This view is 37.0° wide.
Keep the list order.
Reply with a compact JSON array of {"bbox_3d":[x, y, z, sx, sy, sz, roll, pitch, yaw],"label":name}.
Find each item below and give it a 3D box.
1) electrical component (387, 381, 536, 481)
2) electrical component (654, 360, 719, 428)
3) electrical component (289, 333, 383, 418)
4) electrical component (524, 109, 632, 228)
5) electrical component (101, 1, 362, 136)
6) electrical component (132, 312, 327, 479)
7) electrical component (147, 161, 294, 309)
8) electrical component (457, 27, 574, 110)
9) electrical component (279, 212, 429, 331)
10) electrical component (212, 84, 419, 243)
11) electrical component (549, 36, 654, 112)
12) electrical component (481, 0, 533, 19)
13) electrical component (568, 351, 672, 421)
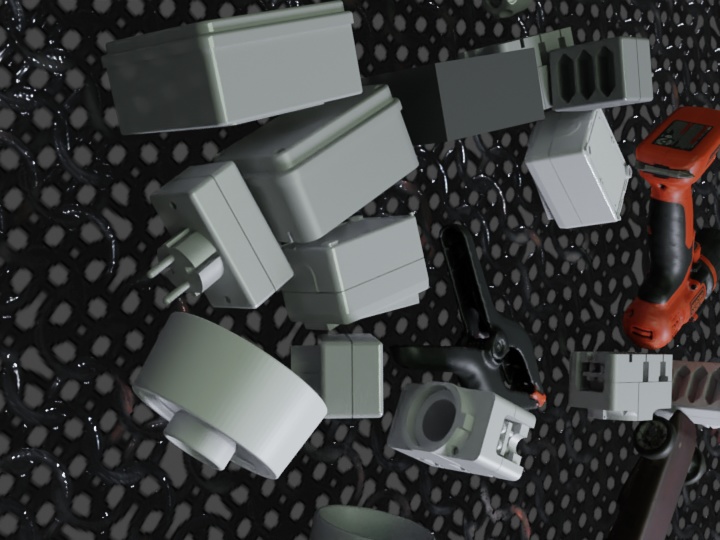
[{"bbox_3d":[0.068,0.112,0.762,0.056,0.089,0.050,31,70,-38],"label":"electrical component"},{"bbox_3d":[0.321,0.122,0.993,0.076,0.083,0.047,38,65,-35],"label":"electrical component"},{"bbox_3d":[-0.026,0.067,0.695,0.076,0.083,0.047,0,90,-4],"label":"electrical component"},{"bbox_3d":[0.178,-0.079,0.879,0.096,0.061,0.061,55,43,-34],"label":"electrical component"},{"bbox_3d":[-0.074,-0.116,0.623,0.109,0.109,0.056,-21,106,-40],"label":"electrical component"},{"bbox_3d":[-0.080,0.079,0.621,0.108,0.108,0.060,44,68,-33],"label":"electrical component"},{"bbox_3d":[-0.095,-0.010,0.644,0.076,0.047,0.083,-43,117,-34],"label":"electrical component"},{"bbox_3d":[0.126,-0.152,0.841,0.089,0.050,0.055,-22,104,-40],"label":"electrical component"},{"bbox_3d":[0.000,0.000,0.720,0.096,0.062,0.061,-22,104,-40],"label":"electrical component"},{"bbox_3d":[-0.028,-0.069,0.685,0.113,0.078,0.057,-38,117,-35],"label":"electrical component"},{"bbox_3d":[0.195,-0.149,0.823,0.077,0.066,0.047,-8,95,-43],"label":"electrical component"},{"bbox_3d":[0.123,-0.221,0.850,0.061,0.035,0.035,-30,109,-41],"label":"electrical component"},{"bbox_3d":[0.226,0.099,0.930,0.089,0.050,0.055,4,87,-42],"label":"electrical component"}]
